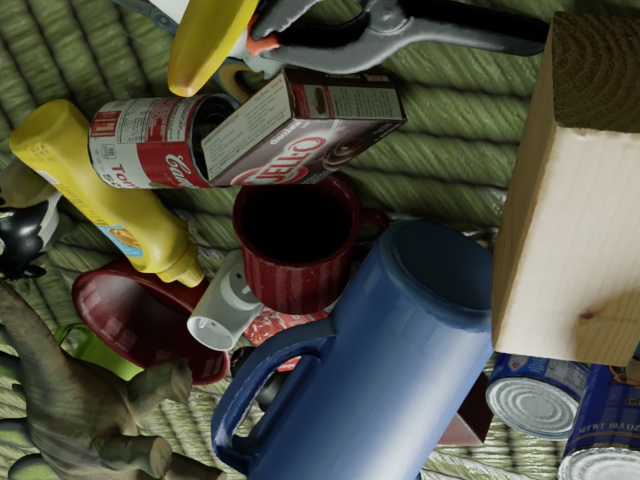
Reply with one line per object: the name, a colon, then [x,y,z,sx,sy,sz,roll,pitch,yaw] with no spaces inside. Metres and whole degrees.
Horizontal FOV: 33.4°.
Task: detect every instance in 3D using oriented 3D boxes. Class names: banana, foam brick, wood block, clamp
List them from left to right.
banana: [-0.030,-0.168,0.565,0.037,0.069,0.198,30,111,-6]
clamp: [0.045,-0.129,0.592,0.172,0.039,0.120,-19,124,21]
foam brick: [0.104,0.128,0.893,0.051,0.053,0.078,-14,126,44]
wood block: [0.160,-0.021,0.622,0.091,0.090,0.206,7,142,3]

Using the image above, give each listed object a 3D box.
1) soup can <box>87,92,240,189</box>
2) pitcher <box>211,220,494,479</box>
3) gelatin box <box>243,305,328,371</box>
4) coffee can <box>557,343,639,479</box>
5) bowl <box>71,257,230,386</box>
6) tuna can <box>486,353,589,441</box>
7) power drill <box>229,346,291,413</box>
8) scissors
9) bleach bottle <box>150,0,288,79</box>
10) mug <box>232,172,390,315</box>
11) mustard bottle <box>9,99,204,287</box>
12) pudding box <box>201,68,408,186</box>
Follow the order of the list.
soup can: [-0.111,-0.071,0.778,0.102,0.068,0.068,2,137,33]
pitcher: [0.034,0.104,0.789,0.145,0.149,0.243,40,126,18]
gelatin box: [-0.023,0.080,0.938,0.089,0.030,0.073,-13,128,43]
coffee can: [0.226,0.111,0.711,0.103,0.140,0.103,18,143,14]
bowl: [-0.144,0.064,0.979,0.162,0.055,0.162,19,144,14]
tuna can: [0.177,0.123,0.852,0.086,0.033,0.086,19,143,14]
power drill: [-0.050,0.215,0.992,0.184,0.187,0.057,42,157,-22]
scissors: [-0.095,-0.137,0.731,0.202,0.016,0.096,15,143,19]
bleach bottle: [-0.106,-0.186,0.607,0.068,0.102,0.250,-37,114,19]
mug: [-0.005,0.001,0.792,0.117,0.093,0.081,-10,148,-8]
mustard bottle: [-0.163,-0.029,0.870,0.191,0.058,0.096,48,161,-26]
pudding box: [-0.013,-0.071,0.697,0.089,0.039,0.114,-5,162,-36]
